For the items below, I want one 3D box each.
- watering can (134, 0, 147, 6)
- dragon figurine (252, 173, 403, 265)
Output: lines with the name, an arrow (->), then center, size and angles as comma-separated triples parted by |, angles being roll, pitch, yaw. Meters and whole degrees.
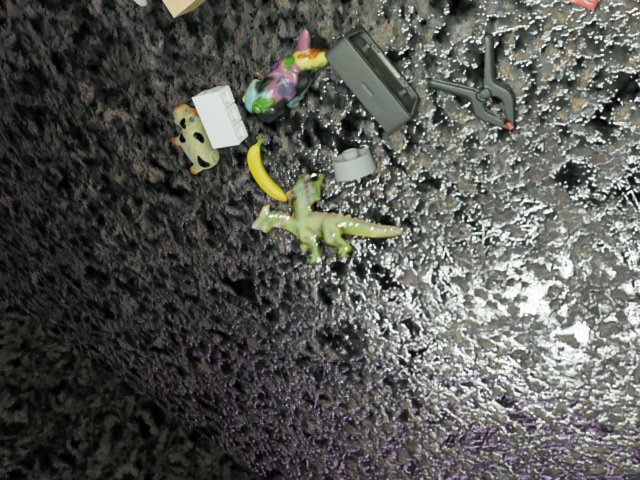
watering can -> -0.555, -0.732, 1.233 | 0.346, 0.220, 0.106 | 23, 31, -18
dragon figurine -> 0.004, -0.072, 1.436 | 0.408, 0.240, 0.124 | -16, 18, 17
